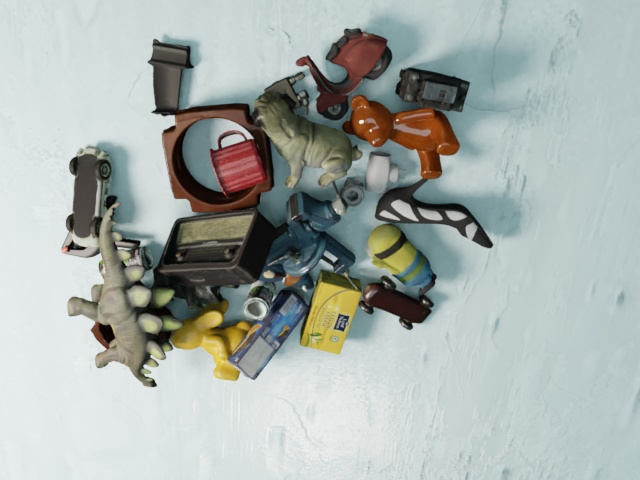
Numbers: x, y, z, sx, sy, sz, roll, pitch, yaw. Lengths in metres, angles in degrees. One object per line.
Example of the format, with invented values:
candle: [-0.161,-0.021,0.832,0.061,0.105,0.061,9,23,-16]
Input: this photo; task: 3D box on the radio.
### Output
radio: [-0.207,0.019,1.055,0.230,0.131,0.073,-5,146,34]

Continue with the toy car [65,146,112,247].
toy car: [-0.462,-0.086,1.080,0.074,0.056,0.201,8,96,13]

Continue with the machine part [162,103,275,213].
machine part: [-0.196,-0.161,1.057,0.202,0.087,0.200,-5,112,2]

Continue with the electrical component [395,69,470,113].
electrical component: [0.207,-0.277,0.990,0.115,0.134,0.058,7,113,-6]

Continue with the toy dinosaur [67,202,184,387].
toy dinosaur: [-0.388,0.135,1.081,0.199,0.105,0.470,0,123,14]

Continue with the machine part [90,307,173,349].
machine part: [-0.423,0.187,1.214,0.179,0.056,0.179,0,114,-1]

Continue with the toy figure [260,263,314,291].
toy figure: [-0.083,0.073,1.166,0.154,0.064,0.057,14,131,-12]

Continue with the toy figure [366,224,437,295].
toy figure: [0.177,0.038,1.151,0.180,0.082,0.089,37,104,-12]

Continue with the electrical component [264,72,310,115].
electrical component: [-0.066,-0.269,1.036,0.102,0.045,0.078,-20,113,7]

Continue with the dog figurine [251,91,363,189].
dog figurine: [-0.020,-0.195,0.981,0.172,0.121,0.190,-16,148,4]

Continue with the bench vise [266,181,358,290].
bench vise: [0.000,0.004,1.111,0.223,0.129,0.240,-41,129,16]

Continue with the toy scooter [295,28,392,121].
toy scooter: [0.036,-0.322,0.996,0.135,0.075,0.184,35,111,-24]

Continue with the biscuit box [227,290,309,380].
biscuit box: [-0.111,0.201,1.168,0.059,0.063,0.202,46,68,-19]

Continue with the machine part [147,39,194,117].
machine part: [-0.287,-0.303,1.022,0.084,0.039,0.138,9,111,-11]

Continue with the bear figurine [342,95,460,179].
bear figurine: [0.147,-0.200,1.019,0.196,0.132,0.120,2,151,-15]

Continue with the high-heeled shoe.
high-heeled shoe: [0.238,-0.028,1.127,0.248,0.086,0.145,42,110,-12]

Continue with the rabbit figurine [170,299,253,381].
rabbit figurine: [-0.243,0.218,1.196,0.173,0.122,0.162,17,107,-7]

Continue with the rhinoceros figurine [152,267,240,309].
rhinoceros figurine: [-0.269,0.094,1.163,0.190,0.073,0.112,4,82,9]

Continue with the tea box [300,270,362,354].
tea box: [0.022,0.162,1.206,0.098,0.068,0.169,14,111,-6]

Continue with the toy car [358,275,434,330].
toy car: [0.170,0.139,1.188,0.202,0.053,0.089,24,109,-37]
